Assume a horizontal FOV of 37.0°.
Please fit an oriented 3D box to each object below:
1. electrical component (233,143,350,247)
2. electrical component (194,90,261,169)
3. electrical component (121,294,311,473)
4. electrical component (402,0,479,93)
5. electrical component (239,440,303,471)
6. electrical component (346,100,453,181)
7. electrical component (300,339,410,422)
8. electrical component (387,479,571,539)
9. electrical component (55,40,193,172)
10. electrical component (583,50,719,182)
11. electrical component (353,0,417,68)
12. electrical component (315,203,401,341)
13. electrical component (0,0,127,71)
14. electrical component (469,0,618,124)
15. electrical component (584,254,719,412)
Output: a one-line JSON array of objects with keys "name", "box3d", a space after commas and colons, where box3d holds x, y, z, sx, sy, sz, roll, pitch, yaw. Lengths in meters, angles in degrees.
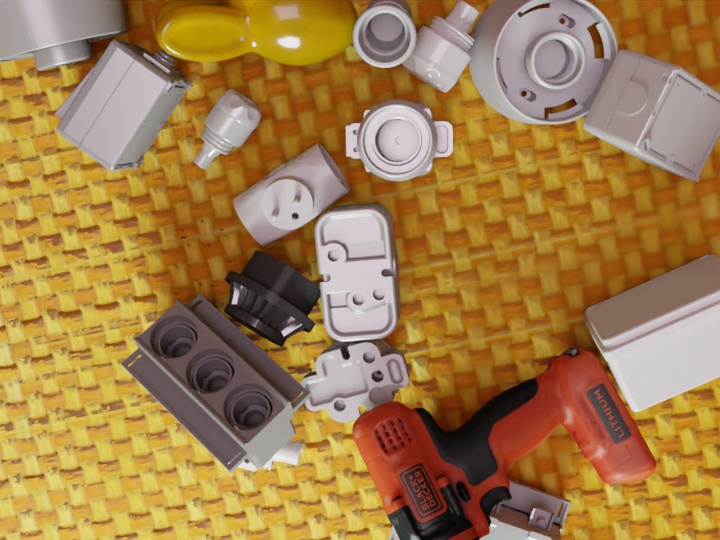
[{"name": "electrical component", "box3d": [-0.051, -0.051, 0.785, 0.077, 0.079, 0.043, -32, 101, 9]}, {"name": "electrical component", "box3d": [-0.103, -0.103, 0.806, 0.035, 0.035, 0.061, 38, 102, 0]}, {"name": "electrical component", "box3d": [-0.105, 0.086, 0.794, 0.121, 0.063, 0.079, 39, 71, 24]}, {"name": "electrical component", "box3d": [0.062, -0.164, 0.777, 0.043, 0.043, 0.062, 33, 98, 1]}, {"name": "electrical component", "box3d": [-0.076, 0.134, 0.830, 0.062, 0.043, 0.043, 14, 99, 2]}, {"name": "electrical component", "box3d": [0.028, -0.094, 0.782, 0.078, 0.057, 0.058, 0, 97, 6]}, {"name": "electrical component", "box3d": [-0.002, 0.078, 0.808, 0.078, 0.057, 0.058, -16, 95, 8]}, {"name": "electrical component", "box3d": [0.089, 0.195, 0.811, 0.121, 0.063, 0.078, 19, 99, 3]}, {"name": "electrical component", "box3d": [-0.173, -0.128, 0.796, 0.061, 0.061, 0.096, 35, 99, 0]}, {"name": "electrical component", "box3d": [0.210, -0.106, 0.752, 0.096, 0.061, 0.061, 17, 102, -42]}, {"name": "electrical component", "box3d": [0.019, -0.174, 0.768, 0.044, 0.065, 0.044, 2, 116, 3]}, {"name": "electrical component", "box3d": [0.000, 0.000, 0.796, 0.054, 0.059, 0.095, -5, 97, 6]}, {"name": "electrical component", "box3d": [-0.221, -0.178, 0.774, 0.108, 0.108, 0.060, -12, 102, 7]}, {"name": "electrical component", "box3d": [0.133, -0.153, 0.773, 0.099, 0.064, 0.099, -2, 104, -6]}, {"name": "electrical component", "box3d": [0.222, 0.042, 0.755, 0.109, 0.108, 0.056, -25, 97, 8]}]
